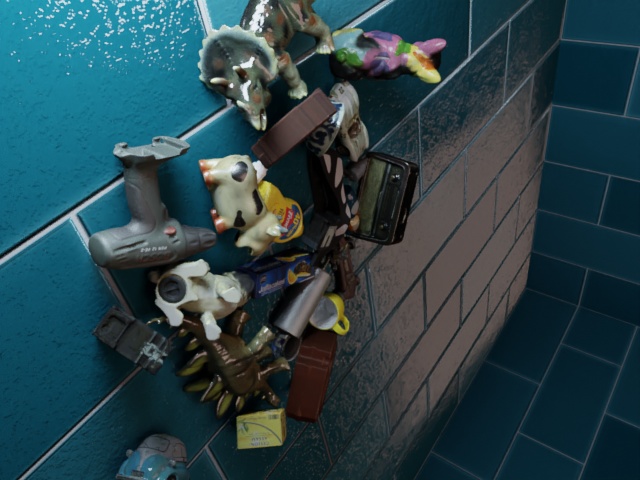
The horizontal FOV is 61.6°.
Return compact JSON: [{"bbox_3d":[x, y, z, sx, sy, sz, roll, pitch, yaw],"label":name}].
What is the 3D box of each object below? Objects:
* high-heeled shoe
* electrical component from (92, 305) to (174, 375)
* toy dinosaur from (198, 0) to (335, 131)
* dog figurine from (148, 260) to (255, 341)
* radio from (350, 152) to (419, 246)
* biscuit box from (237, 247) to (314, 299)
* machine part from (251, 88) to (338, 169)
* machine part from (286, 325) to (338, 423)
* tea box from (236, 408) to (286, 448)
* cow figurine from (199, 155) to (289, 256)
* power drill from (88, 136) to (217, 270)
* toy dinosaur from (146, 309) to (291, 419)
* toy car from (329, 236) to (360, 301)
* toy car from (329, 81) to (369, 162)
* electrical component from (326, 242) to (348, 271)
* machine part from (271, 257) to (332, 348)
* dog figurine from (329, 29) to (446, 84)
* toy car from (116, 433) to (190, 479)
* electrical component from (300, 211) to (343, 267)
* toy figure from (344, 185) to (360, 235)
[{"bbox_3d":[0.004,-0.081,1.216,0.145,0.086,0.248,13,92,-54],"label":"high-heeled shoe"},{"bbox_3d":[-0.293,0.155,0.846,0.115,0.134,0.058,39,72,-12],"label":"electrical component"},{"bbox_3d":[-0.073,-0.362,0.914,0.192,0.131,0.404,45,63,-56],"label":"toy dinosaur"},{"bbox_3d":[-0.213,0.085,0.986,0.121,0.172,0.190,-49,-173,5],"label":"dog figurine"},{"bbox_3d":[0.167,-0.104,1.394,0.073,0.131,0.229,-11,117,-56],"label":"radio"},{"bbox_3d":[-0.092,0.069,1.167,0.202,0.063,0.059,-19,122,-51],"label":"biscuit box"},{"bbox_3d":[-0.049,-0.203,0.988,0.056,0.179,0.179,49,57,-9],"label":"machine part"},{"bbox_3d":[-0.016,0.330,1.332,0.201,0.087,0.201,-54,155,-76],"label":"machine part"},{"bbox_3d":[-0.128,0.418,1.204,0.169,0.098,0.068,84,1,-78],"label":"tea box"},{"bbox_3d":[-0.133,-0.059,0.961,0.127,0.086,0.194,-15,120,-9],"label":"cow figurine"},{"bbox_3d":[-0.253,-0.056,0.851,0.232,0.086,0.207,-21,132,-47],"label":"power drill"},{"bbox_3d":[-0.185,0.245,1.092,0.198,0.105,0.470,-50,139,-23],"label":"toy dinosaur"},{"bbox_3d":[0.068,0.080,1.426,0.089,0.053,0.201,-41,139,-34],"label":"toy car"},{"bbox_3d":[0.064,-0.266,1.219,0.073,0.056,0.201,-53,145,-24],"label":"toy car"},{"bbox_3d":[0.040,0.015,1.311,0.045,0.102,0.078,-3,134,-9],"label":"electrical component"},{"bbox_3d":[-0.043,0.143,1.269,0.243,0.079,0.079,-61,147,-13],"label":"machine part"},{"bbox_3d":[0.151,-0.384,1.133,0.191,0.219,0.108,-19,119,-52],"label":"dog figurine"},{"bbox_3d":[-0.300,0.423,1.020,0.161,0.109,0.103,56,42,-63],"label":"toy car"},{"bbox_3d":[-0.002,-0.004,1.185,0.075,0.048,0.119,-12,131,-56],"label":"electrical component"},{"bbox_3d":[0.070,-0.066,1.343,0.064,0.058,0.154,-29,137,-15],"label":"toy figure"}]
